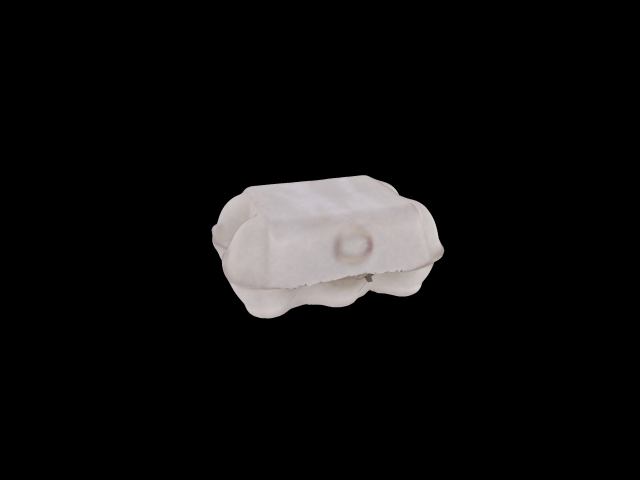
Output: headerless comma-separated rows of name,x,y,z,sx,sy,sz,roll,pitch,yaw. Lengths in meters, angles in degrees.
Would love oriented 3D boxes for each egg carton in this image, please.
egg carton,0.004,0.001,0.400,0.150,0.069,0.107,-8,23,-18
